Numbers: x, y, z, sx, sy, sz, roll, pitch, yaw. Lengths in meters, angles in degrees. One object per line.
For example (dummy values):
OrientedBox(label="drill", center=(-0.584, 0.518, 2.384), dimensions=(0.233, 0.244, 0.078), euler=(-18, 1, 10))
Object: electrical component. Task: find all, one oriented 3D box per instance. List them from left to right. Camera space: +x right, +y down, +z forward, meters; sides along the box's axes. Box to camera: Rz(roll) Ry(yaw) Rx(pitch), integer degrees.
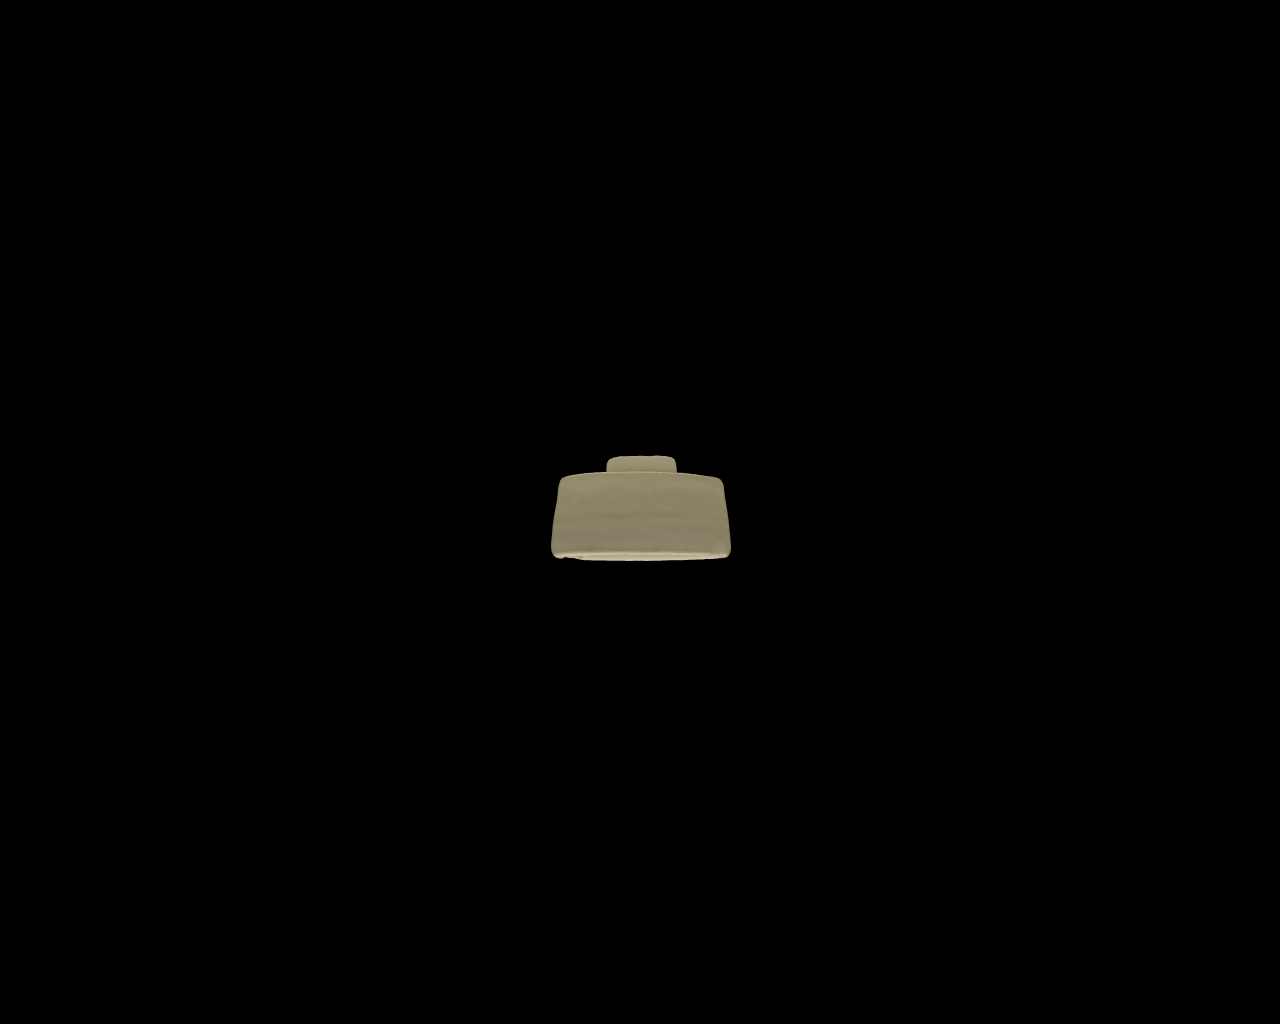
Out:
OrientedBox(label="electrical component", center=(0.001, -0.003, 0.650), dimensions=(0.108, 0.060, 0.108), euler=(0, -4, 0))
